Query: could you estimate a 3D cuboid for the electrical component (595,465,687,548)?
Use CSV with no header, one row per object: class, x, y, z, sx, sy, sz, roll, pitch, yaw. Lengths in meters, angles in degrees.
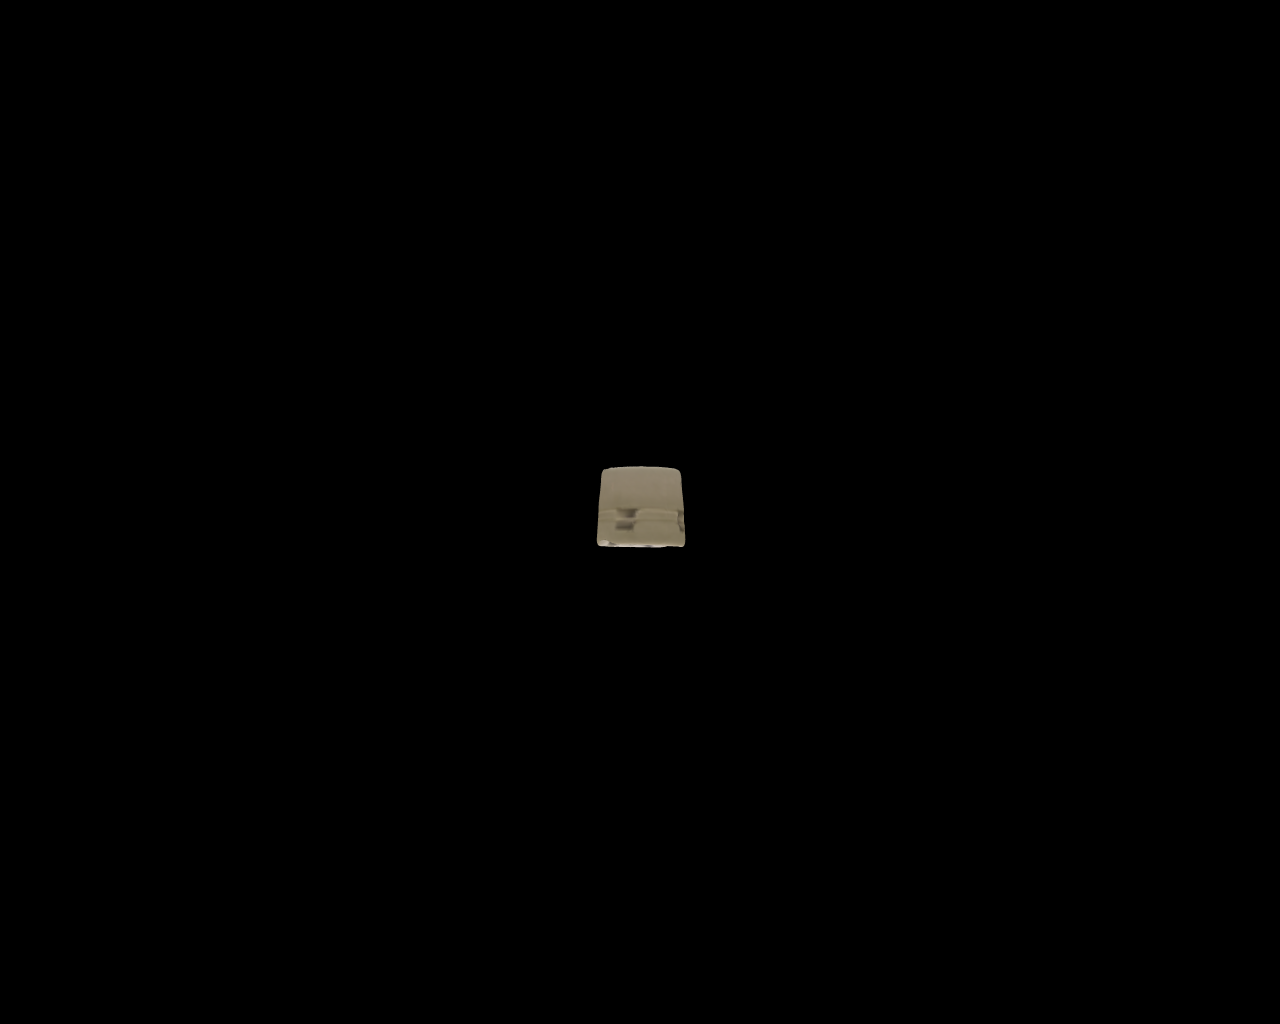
electrical component,0.001,-0.003,0.650,0.055,0.047,0.055,0,-3,0
